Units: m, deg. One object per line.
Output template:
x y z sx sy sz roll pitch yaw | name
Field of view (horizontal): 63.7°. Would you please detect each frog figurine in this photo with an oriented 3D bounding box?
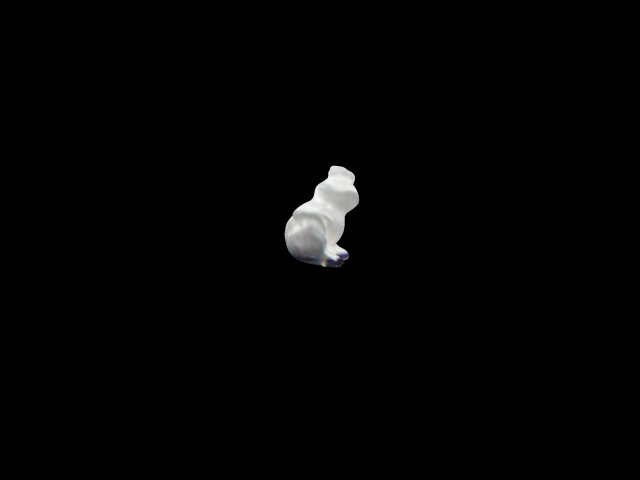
0.003 -0.043 0.850 0.122 0.159 0.138 3 5 31 | frog figurine
